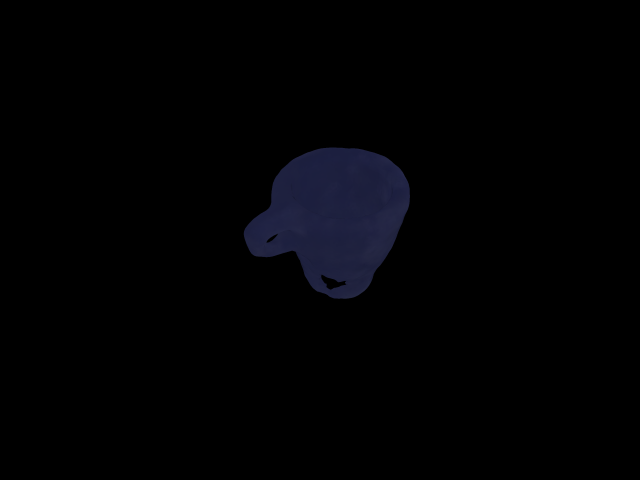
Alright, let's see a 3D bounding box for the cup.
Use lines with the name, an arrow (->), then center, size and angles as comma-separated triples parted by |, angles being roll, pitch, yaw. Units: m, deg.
cup -> 0.004, 0.001, 0.400 | 0.118, 0.095, 0.091 | -26, 49, -25
